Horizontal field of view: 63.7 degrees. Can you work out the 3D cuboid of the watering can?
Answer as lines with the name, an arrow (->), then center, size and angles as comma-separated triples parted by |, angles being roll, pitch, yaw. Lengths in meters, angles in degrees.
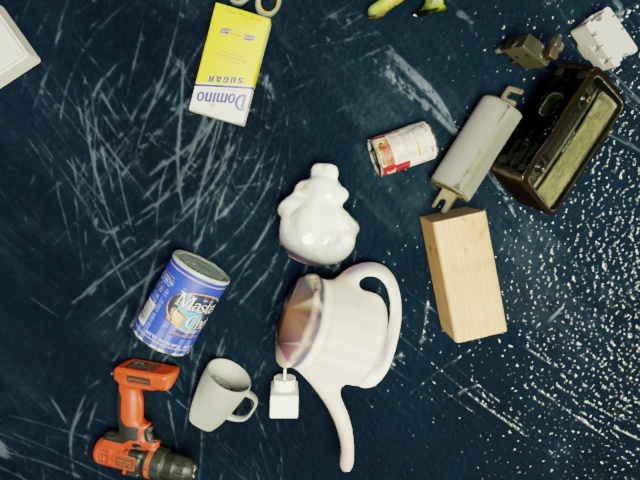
watering can -> 0.026, 0.195, 0.847 | 0.223, 0.104, 0.351 | 22, 79, -27

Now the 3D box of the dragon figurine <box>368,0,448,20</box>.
dragon figurine -> 0.178, -0.492, 0.828 | 0.411, 0.122, 0.243 | -11, 88, -12

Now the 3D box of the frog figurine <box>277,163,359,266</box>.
frog figurine -> 0.003, -0.042, 0.842 | 0.138, 0.124, 0.157 | 24, 106, 13
